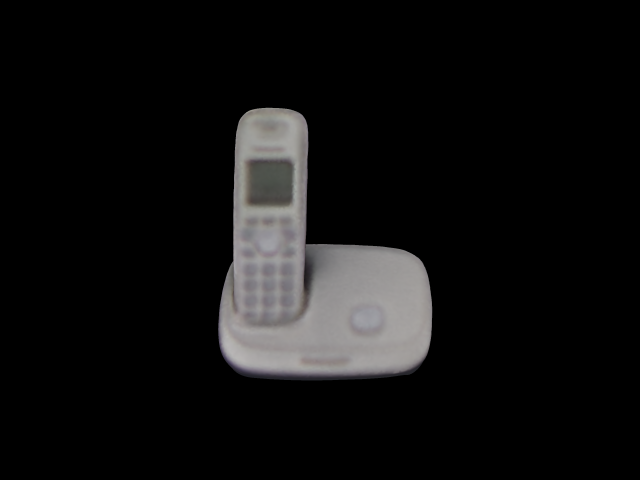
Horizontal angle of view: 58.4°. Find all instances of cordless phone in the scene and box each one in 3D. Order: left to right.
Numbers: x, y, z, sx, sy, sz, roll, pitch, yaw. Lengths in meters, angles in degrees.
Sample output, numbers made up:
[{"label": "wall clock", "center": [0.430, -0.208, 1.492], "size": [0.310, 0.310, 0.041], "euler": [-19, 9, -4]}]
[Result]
[{"label": "cordless phone", "center": [0.004, 0.001, 0.400], "size": [0.147, 0.185, 0.094], "euler": [0, 9, 0]}]
